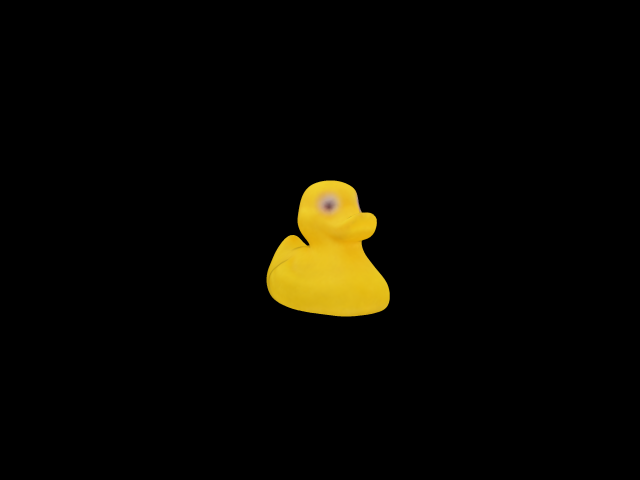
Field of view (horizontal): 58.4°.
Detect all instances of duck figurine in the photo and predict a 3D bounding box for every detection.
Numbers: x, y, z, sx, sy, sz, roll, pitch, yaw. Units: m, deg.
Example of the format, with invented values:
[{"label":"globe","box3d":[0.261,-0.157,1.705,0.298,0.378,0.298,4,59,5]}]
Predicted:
[{"label":"duck figurine","box3d":[0.004,0.001,0.400,0.078,0.086,0.104,-5,8,-35]}]
